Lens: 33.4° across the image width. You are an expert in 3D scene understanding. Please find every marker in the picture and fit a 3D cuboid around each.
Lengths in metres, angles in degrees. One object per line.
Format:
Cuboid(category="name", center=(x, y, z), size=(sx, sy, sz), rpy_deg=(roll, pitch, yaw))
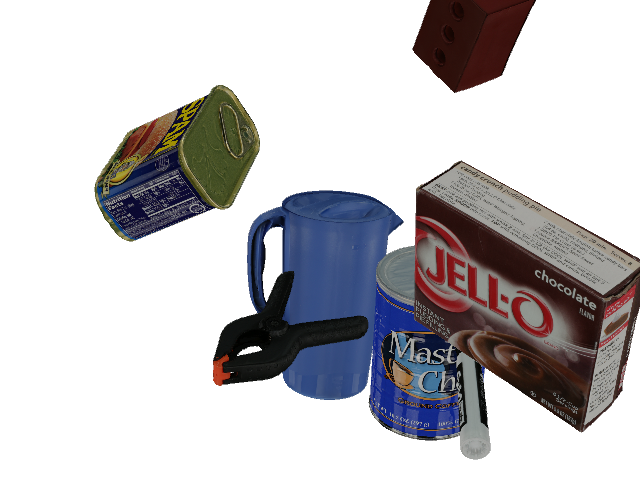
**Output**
Cuboid(category="marker", center=(0.101, 0.098, 0.715), size=(0.020, 0.020, 0.121), rpy_deg=(0, 32, 5))

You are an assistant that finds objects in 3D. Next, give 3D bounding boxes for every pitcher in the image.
Cuboid(category="pitcher", center=(0.002, 0.067, 1.305), size=(0.149, 0.243, 0.144), rpy_deg=(14, 20, 27))

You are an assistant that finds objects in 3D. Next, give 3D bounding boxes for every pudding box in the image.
Cuboid(category="pudding box", center=(0.096, 0.025, 0.515), size=(0.114, 0.090, 0.039), rpy_deg=(32, 53, 33))

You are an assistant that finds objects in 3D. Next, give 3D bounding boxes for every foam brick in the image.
Cuboid(category="foam brick", center=(0.110, -0.156, 0.769), size=(0.051, 0.053, 0.078), rpy_deg=(-26, -28, -30))

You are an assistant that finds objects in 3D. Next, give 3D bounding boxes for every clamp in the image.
Cuboid(category="clamp", center=(-0.049, 0.089, 1.090), size=(0.171, 0.039, 0.120), rpy_deg=(-21, 38, -33))

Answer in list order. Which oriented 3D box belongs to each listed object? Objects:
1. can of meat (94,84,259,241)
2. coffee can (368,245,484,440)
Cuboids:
Cuboid(category="can of meat", center=(-0.100, -0.052, 0.738), size=(0.084, 0.057, 0.102), rpy_deg=(-20, 29, 28))
Cuboid(category="coffee can", center=(0.097, 0.089, 0.940), size=(0.103, 0.140, 0.103), rpy_deg=(1, 28, -1))
